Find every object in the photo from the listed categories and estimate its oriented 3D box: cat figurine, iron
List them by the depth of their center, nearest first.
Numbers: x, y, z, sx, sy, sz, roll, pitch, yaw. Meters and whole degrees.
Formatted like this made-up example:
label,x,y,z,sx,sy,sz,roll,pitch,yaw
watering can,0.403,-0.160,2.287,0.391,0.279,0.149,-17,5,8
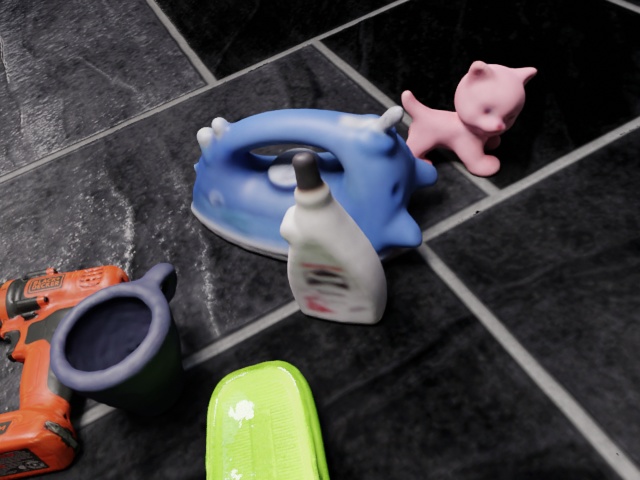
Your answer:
label,x,y,z,sx,sy,sz,roll,pitch,yaw
iron,-0.030,-0.064,0.526,0.257,0.142,0.119,5,50,19
cat figurine,0.140,-0.125,0.553,0.127,0.118,0.067,2,49,17

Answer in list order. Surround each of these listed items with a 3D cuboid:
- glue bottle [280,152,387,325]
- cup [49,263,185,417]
label,x,y,z,sx,sy,sz,roll,pitch,yaw
glue bottle,0.004,0.002,0.435,0.078,0.173,0.037,2,49,17
cup,-0.139,0.085,0.452,0.091,0.095,0.118,11,52,25
